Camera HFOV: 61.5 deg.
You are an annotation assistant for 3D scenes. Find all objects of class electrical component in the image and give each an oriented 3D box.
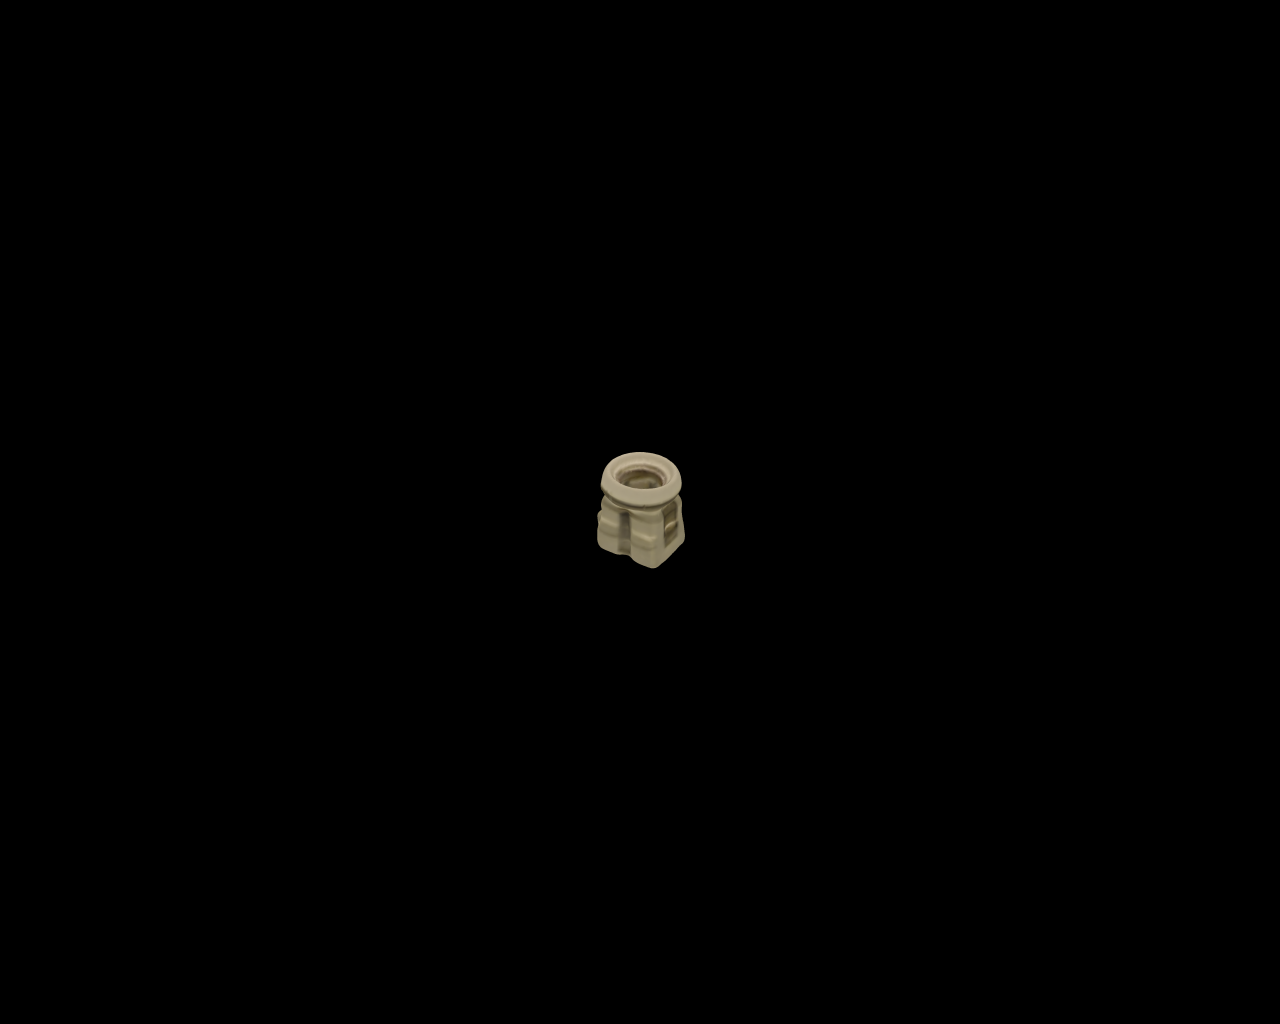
[{"bbox_3d":[0.001,-0.003,0.650,0.066,0.055,0.048,21,41,26],"label":"electrical component"}]
